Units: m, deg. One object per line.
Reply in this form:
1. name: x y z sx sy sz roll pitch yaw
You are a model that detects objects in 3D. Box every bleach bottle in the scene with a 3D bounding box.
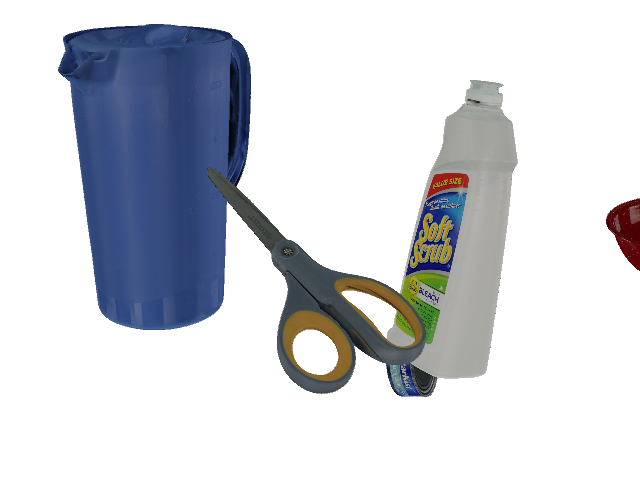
1. bleach bottle: 0.119 -0.013 0.926 0.068 0.251 0.103 0 15 -26

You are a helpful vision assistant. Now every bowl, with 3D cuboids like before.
1. bowl: 0.377 0.005 1.102 0.162 0.055 0.162 -3 23 1

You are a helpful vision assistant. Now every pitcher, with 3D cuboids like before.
1. pitcher: -0.129 -0.057 0.891 0.149 0.243 0.145 -2 19 -5

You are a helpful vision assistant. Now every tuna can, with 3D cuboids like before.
1. tuna can: 0.106 0.137 1.231 0.034 0.086 0.086 -5 -2 26

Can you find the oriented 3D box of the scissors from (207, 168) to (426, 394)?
1. scissors: -0.028 0.025 0.661 0.202 0.016 0.096 32 54 25
